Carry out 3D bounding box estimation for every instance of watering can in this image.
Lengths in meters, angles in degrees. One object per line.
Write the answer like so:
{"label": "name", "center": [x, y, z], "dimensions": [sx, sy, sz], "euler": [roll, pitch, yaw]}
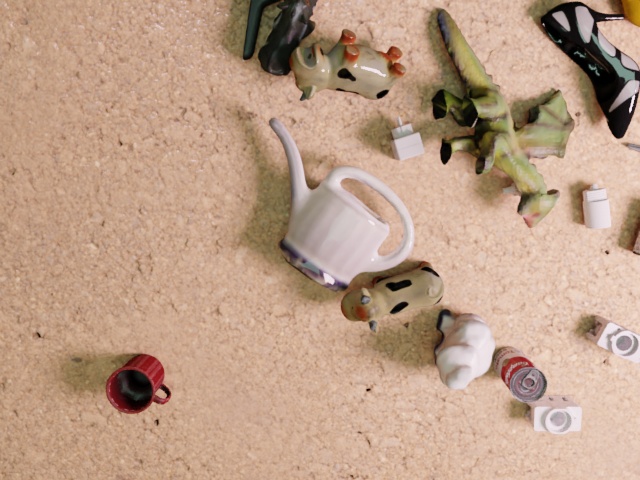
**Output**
{"label": "watering can", "center": [0.003, -0.047, 0.940], "dimensions": [0.347, 0.105, 0.223], "euler": [36, 97, -4]}

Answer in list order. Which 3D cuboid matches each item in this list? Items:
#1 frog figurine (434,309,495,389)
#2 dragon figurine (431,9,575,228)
{"label": "frog figurine", "center": [0.269, 0.210, 0.941], "dimensions": [0.122, 0.160, 0.136], "euler": [24, 98, -4]}
{"label": "dragon figurine", "center": [0.343, -0.225, 0.932], "dimensions": [0.243, 0.121, 0.413], "euler": [-3, 83, -17]}
